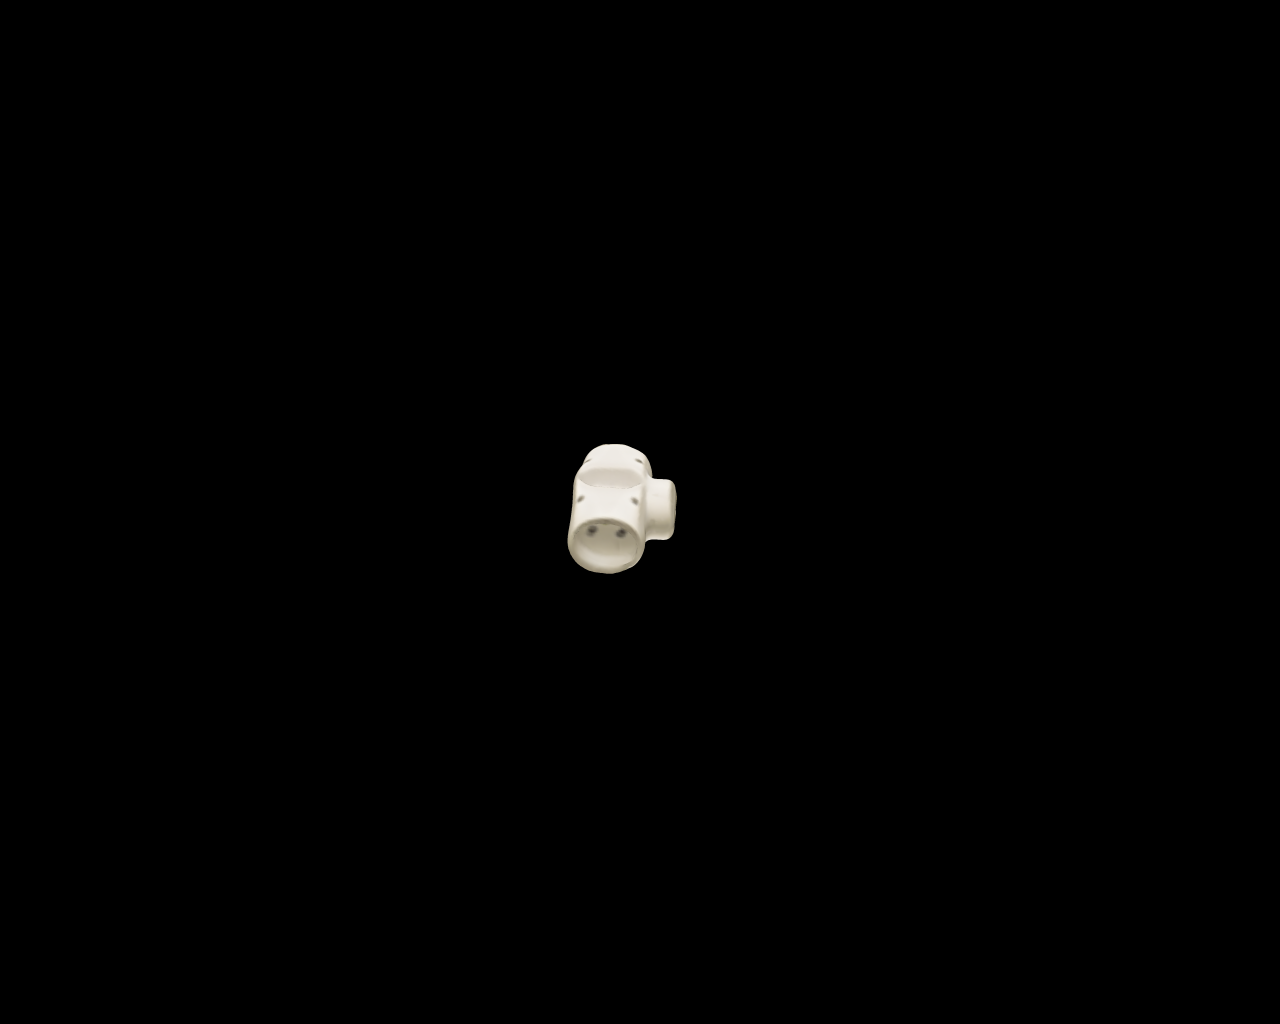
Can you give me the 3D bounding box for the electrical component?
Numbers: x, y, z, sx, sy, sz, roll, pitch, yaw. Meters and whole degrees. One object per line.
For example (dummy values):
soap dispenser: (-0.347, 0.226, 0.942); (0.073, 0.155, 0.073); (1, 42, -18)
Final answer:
electrical component: (0.001, -0.003, 0.650); (0.079, 0.043, 0.077); (3, 37, 4)
